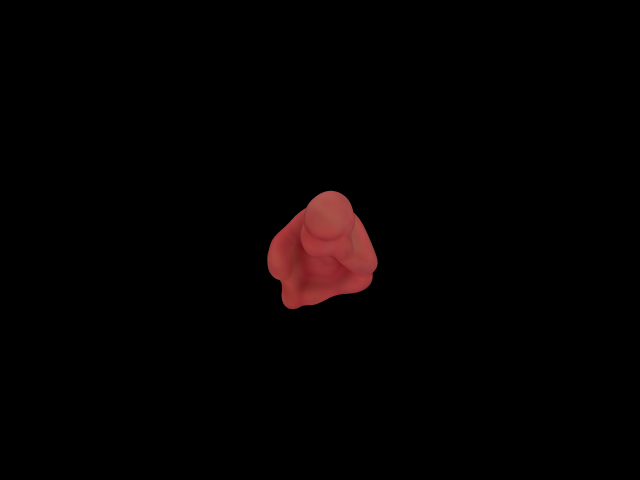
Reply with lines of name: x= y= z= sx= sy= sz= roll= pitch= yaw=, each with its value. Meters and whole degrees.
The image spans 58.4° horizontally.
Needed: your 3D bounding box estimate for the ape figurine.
ape figurine: x=0.004 y=0.001 z=0.400 sx=0.077 sy=0.092 sz=0.076 roll=21 pitch=58 yaw=14
